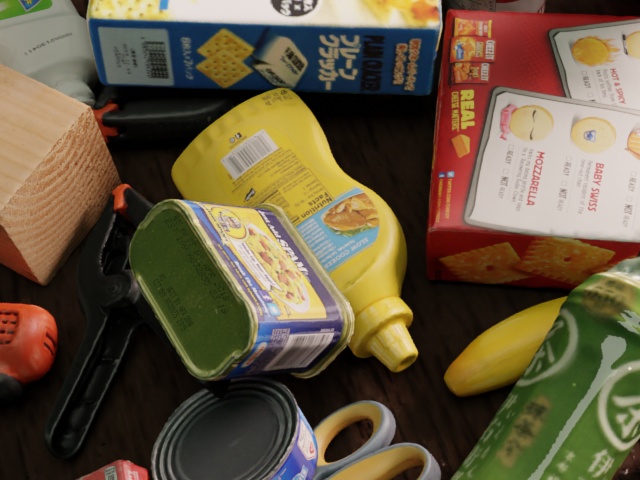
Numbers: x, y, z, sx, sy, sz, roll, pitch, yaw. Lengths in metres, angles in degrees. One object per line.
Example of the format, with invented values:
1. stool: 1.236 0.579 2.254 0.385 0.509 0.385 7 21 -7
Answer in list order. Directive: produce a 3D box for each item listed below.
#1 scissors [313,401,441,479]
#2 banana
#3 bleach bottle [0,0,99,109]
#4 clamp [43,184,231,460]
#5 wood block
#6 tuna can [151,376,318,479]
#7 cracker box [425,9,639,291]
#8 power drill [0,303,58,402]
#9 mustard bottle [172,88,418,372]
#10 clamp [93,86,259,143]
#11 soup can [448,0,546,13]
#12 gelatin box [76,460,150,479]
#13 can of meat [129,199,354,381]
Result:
1. scissors: -0.032 0.145 0.577 0.202 0.016 0.096 -23 31 12
2. banana: 0.170 0.059 0.599 0.198 0.037 0.069 3 58 7
3. bleach bottle: -0.236 -0.167 0.757 0.102 0.068 0.251 -32 64 -13
4. clamp: -0.117 0.045 0.628 0.120 0.039 0.171 -27 47 10
5. wood block: -0.242 -0.066 0.682 0.206 0.091 0.090 26 66 18
6. tuna can: -0.045 0.116 0.572 0.086 0.033 0.086 -17 38 14
7. cracker box: 0.176 -0.052 0.645 0.214 0.072 0.164 4 61 7
8. power drill: -0.252 0.115 0.597 0.184 0.057 0.187 0 61 10
9. mustard bottle: -0.004 0.001 0.637 0.096 0.058 0.192 -36 62 -4
10. clamp: -0.067 -0.134 0.735 0.209 0.036 0.165 -27 59 -14
11. soup can: 0.119 -0.182 0.707 0.068 0.102 0.068 -2 60 4
12. gelatin box: -0.125 0.165 0.555 0.089 0.030 0.073 -26 59 17
13. can of meat: -0.043 0.026 0.568 0.058 0.083 0.102 -47 63 24
